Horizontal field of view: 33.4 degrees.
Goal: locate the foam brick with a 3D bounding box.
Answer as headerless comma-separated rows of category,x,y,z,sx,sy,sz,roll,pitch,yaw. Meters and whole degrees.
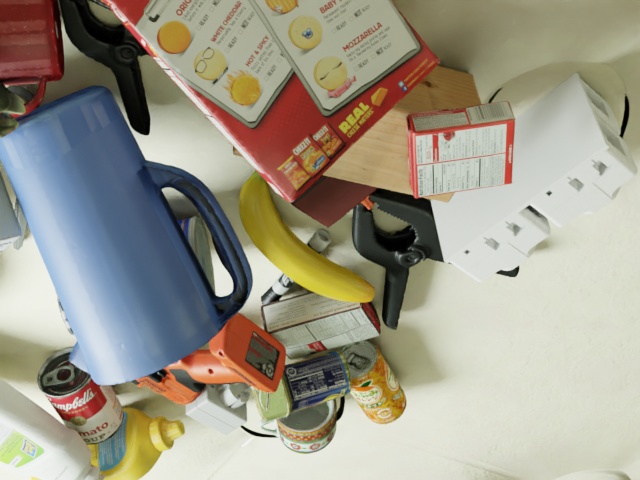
foam brick,0.014,-0.061,1.024,0.051,0.053,0.078,31,126,-31

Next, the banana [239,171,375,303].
banana,-0.024,0.005,1.075,0.070,0.037,0.197,-23,120,30

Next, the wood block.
wood block,0.032,-0.113,0.947,0.205,0.091,0.090,12,132,-16

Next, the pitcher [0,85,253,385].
pitcher,-0.176,-0.010,0.931,0.149,0.145,0.243,-31,106,-30

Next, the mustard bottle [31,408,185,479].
mustard bottle,-0.250,0.252,1.276,0.192,0.096,0.058,-20,134,13

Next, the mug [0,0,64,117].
mug,-0.252,-0.156,0.864,0.081,0.117,0.093,-5,167,-8

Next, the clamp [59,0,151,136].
clamp,-0.150,-0.169,0.909,0.120,0.039,0.171,-23,132,15

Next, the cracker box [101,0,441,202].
cracker box,-0.039,-0.162,0.819,0.164,0.072,0.213,-44,106,-5

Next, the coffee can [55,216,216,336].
coffee can,-0.182,0.036,1.065,0.140,0.103,0.103,-8,135,2

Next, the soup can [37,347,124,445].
soup can,-0.273,0.180,1.224,0.068,0.068,0.102,-11,136,5

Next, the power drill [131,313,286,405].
power drill,-0.145,0.120,1.144,0.188,0.057,0.184,-8,146,37

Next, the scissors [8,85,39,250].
scissors,-0.261,-0.064,1.019,0.096,0.016,0.202,-2,135,-4

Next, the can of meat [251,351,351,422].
can of meat,-0.021,0.164,1.209,0.083,0.057,0.102,-13,171,-24

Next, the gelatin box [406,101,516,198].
gelatin box,0.119,-0.077,0.907,0.089,0.030,0.073,-8,135,0

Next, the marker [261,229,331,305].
marker,-0.028,0.033,1.137,0.020,0.020,0.121,21,129,-25

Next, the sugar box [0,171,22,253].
sugar box,-0.334,-0.014,0.966,0.048,0.093,0.177,-15,170,-39

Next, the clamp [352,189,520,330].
clamp,0.089,0.014,1.118,0.165,0.036,0.209,-32,129,24

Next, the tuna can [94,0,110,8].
tuna can,-0.153,-0.225,0.835,0.086,0.034,0.086,-5,111,-13

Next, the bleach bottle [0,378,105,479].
bleach bottle,-0.357,0.212,1.197,0.250,0.068,0.103,37,124,-13

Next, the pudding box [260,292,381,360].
pudding box,0.002,0.088,1.166,0.113,0.039,0.090,-18,150,9
